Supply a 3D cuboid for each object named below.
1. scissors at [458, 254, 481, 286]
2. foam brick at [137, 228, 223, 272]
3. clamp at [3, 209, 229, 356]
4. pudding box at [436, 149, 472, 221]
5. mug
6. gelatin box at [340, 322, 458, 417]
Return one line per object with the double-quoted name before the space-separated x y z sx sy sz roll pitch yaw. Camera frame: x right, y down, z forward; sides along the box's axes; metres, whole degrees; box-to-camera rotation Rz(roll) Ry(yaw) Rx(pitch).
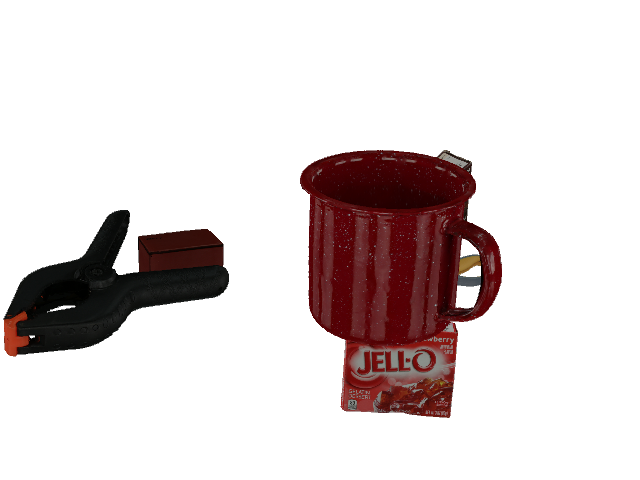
"scissors" 0.122 0.037 1.262 0.201 0.016 0.096 -11 40 -36
"foam brick" -0.143 0.023 1.090 0.078 0.051 0.053 -7 21 -21
"clamp" -0.166 0.029 0.783 0.171 0.039 0.120 -21 38 -40
"pudding box" 0.105 -0.024 1.073 0.039 0.090 0.113 29 55 26
"mug" 0.044 0.007 0.572 0.117 0.081 0.093 18 29 33
"gelatin box" 0.063 0.101 0.856 0.089 0.073 0.030 4 14 2
